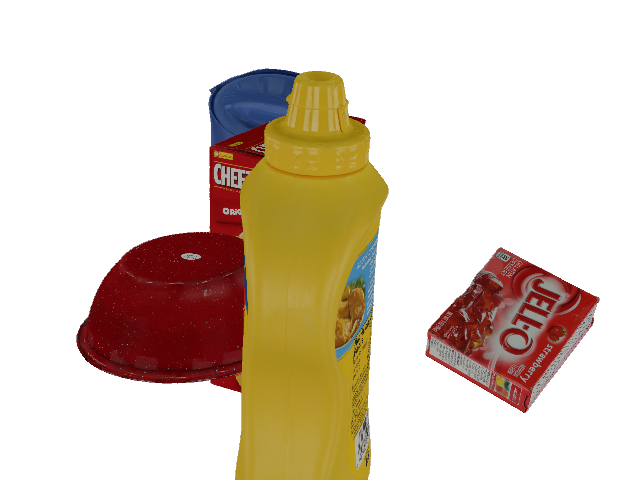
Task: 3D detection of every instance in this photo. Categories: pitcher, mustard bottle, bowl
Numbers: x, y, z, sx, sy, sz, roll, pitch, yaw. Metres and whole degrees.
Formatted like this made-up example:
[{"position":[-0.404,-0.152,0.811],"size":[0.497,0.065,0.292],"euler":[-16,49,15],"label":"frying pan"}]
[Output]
[{"position":[-0.049,-0.049,1.158],"size":[0.145,0.243,0.149],"euler":[-1,43,-9],"label":"pitcher"},{"position":[-0.004,0.025,0.441],"size":[0.058,0.192,0.096],"euler":[8,25,11],"label":"mustard bottle"},{"position":[-0.089,0.036,0.733],"size":[0.162,0.055,0.162],"euler":[-2,22,1],"label":"bowl"}]

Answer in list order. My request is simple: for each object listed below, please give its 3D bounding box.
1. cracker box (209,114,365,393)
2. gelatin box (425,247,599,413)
[{"position":[-0.026,0.007,0.929],"size":[0.072,0.214,0.164],"euler":[13,23,25],"label":"cracker box"},{"position":[0.120,0.053,0.665],"size":[0.073,0.030,0.089],"euler":[30,55,25],"label":"gelatin box"}]
